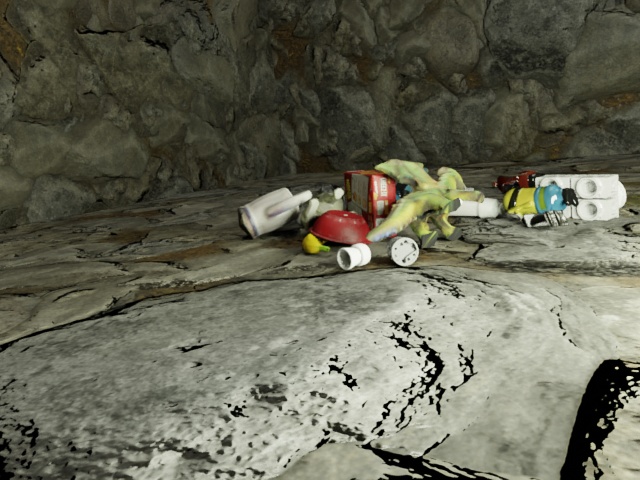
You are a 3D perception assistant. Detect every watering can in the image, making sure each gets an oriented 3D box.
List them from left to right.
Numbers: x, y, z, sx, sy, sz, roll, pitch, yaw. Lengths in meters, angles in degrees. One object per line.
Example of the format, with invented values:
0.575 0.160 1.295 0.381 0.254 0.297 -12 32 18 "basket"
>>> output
-0.137 -0.087 1.526 0.225 0.103 0.347 -25 6 -10 "watering can"

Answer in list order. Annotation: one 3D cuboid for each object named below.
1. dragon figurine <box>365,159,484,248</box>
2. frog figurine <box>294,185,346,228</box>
0.215 -0.106 1.201 0.412 0.119 0.247 -9 41 -33 "dragon figurine"
0.005 -0.079 1.577 0.138 0.120 0.162 12 54 36 "frog figurine"
